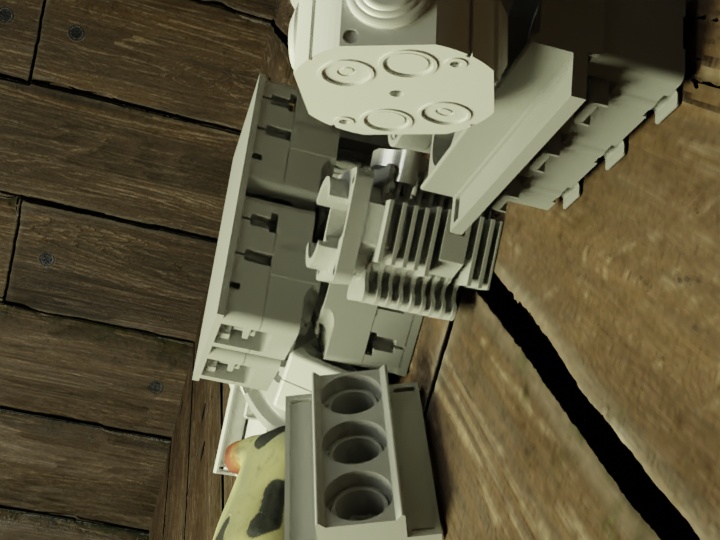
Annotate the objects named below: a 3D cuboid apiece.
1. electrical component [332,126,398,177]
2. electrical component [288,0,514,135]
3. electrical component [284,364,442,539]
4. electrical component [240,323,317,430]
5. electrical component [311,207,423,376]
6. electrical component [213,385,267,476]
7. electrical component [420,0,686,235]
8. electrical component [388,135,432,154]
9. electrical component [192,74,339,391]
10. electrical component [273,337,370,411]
[{"bbox_3d":[-0.010,-0.107,0.853,0.113,0.078,0.057,133,146,-69],"label":"electrical component"},{"bbox_3d":[0.014,-0.084,0.377,0.080,0.080,0.051,132,143,-68],"label":"electrical component"},{"bbox_3d":[0.000,0.116,0.592,0.121,0.079,0.063,-96,-1,-58],"label":"electrical component"},{"bbox_3d":[-0.048,0.068,0.826,0.108,0.060,0.108,31,131,46],"label":"electrical component"},{"bbox_3d":[0.000,0.000,0.727,0.150,0.062,0.089,-118,42,-73],"label":"electrical component"},{"bbox_3d":[-0.076,0.126,0.953,0.063,0.079,0.121,3,80,56],"label":"electrical component"},{"bbox_3d":[0.075,-0.070,0.431,0.121,0.063,0.078,127,153,-65],"label":"electrical component"},{"bbox_3d":[0.047,-0.094,0.635,0.055,0.047,0.055,-167,90,-79],"label":"electrical component"},{"bbox_3d":[-0.062,-0.023,0.736,0.105,0.060,0.186,121,159,-58],"label":"electrical component"},{"bbox_3d":[-0.025,0.089,0.707,0.083,0.047,0.075,-24,-45,-76],"label":"electrical component"}]
